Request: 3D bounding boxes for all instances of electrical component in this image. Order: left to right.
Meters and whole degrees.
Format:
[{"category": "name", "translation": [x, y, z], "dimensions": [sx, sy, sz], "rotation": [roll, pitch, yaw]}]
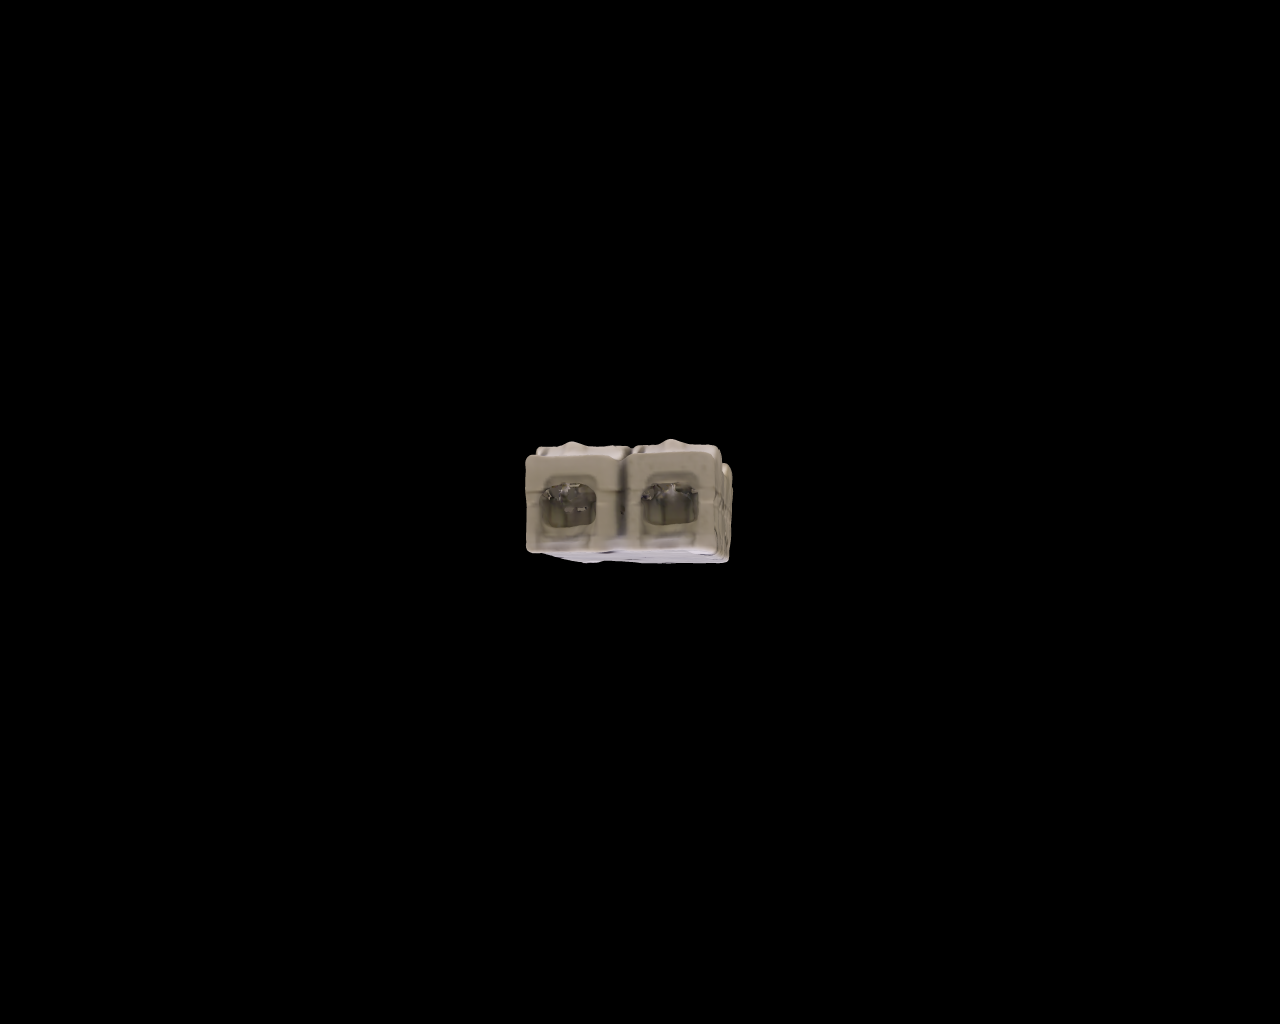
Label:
[{"category": "electrical component", "translation": [0.001, -0.003, 0.650], "dimensions": [0.105, 0.060, 0.186], "rotation": [-1, -4, 8]}]
